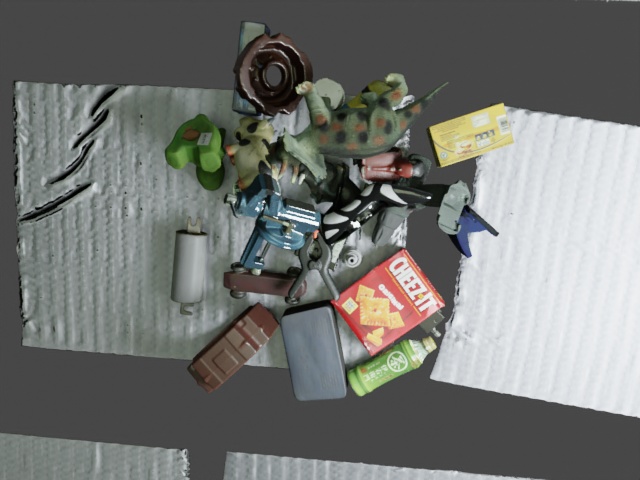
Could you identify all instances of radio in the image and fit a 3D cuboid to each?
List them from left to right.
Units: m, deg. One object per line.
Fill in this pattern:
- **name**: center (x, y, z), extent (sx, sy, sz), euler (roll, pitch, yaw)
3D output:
- **radio**: center (-0.014, 0.270, 1.307), extent (0.131, 0.073, 0.229), euler (-10, 95, 7)

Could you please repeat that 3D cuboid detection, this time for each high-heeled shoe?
- **high-heeled shoe**: center (0.115, -0.049, 1.161), extent (0.249, 0.086, 0.145), euler (7, 91, 31)

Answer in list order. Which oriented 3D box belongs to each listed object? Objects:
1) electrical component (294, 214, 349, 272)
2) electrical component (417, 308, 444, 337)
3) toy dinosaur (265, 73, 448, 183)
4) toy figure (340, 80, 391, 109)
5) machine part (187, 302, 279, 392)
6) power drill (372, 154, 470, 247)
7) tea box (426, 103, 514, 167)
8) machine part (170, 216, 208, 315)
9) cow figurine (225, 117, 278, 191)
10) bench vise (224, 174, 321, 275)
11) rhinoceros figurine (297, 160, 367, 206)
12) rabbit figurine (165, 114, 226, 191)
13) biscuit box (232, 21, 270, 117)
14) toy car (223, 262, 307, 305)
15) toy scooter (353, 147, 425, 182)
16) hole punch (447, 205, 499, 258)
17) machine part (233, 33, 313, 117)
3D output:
- **electrical component**: center (-0.003, -0.004, 1.274), extent (0.134, 0.058, 0.114), euler (25, 97, 1)
- **electrical component**: center (0.267, 0.188, 1.298), extent (0.063, 0.021, 0.094), euler (-44, 92, 8)
- **toy dinosaur**: center (0.075, -0.223, 1.090), extent (0.405, 0.131, 0.192), euler (-8, 81, 4)
- **toy figure**: center (0.087, -0.282, 1.212), extent (0.180, 0.089, 0.082), euler (-35, 99, 5)
- **machine part**: center (-0.201, 0.243, 1.251), extent (0.201, 0.201, 0.087), euler (-43, 89, 9)
- **power drill**: center (0.221, -0.070, 1.190), extent (0.086, 0.207, 0.232), euler (20, 91, -31)
- **tea box**: center (0.336, -0.233, 1.210), extent (0.170, 0.068, 0.098), euler (-16, 96, 7)
- **machine part**: center (-0.317, 0.063, 1.299), extent (0.079, 0.079, 0.243), euler (8, 99, 3)
- **cow figurine**: center (-0.144, -0.199, 1.214), extent (0.127, 0.085, 0.195), euler (-18, 65, -5)
- **bench vise**: center (-0.124, -0.019, 1.185), extent (0.223, 0.129, 0.240), euler (6, 127, -33)
- **rhinoceros figurine**: center (0.032, -0.125, 1.252), extent (0.190, 0.073, 0.112), euler (34, 110, -3)
- **rabbit figurine**: center (-0.271, -0.192, 1.233), extent (0.121, 0.170, 0.159), euler (-4, 56, 3)
- **biscuit box**: center (-0.157, -0.387, 1.230), extent (0.059, 0.063, 0.202), euler (8, 99, 3)
- **toy car**: center (-0.132, 0.102, 1.301), extent (0.202, 0.053, 0.089), euler (5, 115, 3)
- **toy scooter**: center (0.128, -0.165, 1.171), extent (0.135, 0.184, 0.075), euler (-9, 111, -21)
- **hole punch**: center (0.322, -0.032, 1.212), extent (0.115, 0.142, 0.092), euler (42, 103, -14)
- **machine part**: center (-0.105, -0.363, 1.188), extent (0.179, 0.056, 0.179), euler (-8, 106, -31)
